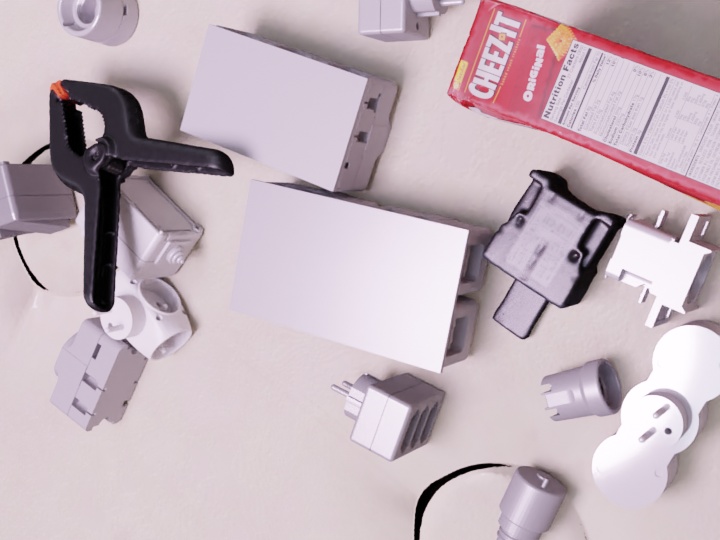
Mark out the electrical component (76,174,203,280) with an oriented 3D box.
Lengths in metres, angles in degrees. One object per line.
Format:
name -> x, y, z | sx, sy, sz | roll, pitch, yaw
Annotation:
electrical component -> -0.188, -0.031, 0.927 | 0.096, 0.062, 0.061 | 44, 111, 18

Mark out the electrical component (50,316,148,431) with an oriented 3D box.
electrical component -> -0.235, 0.089, 0.966 | 0.056, 0.050, 0.089 | 33, 107, 21

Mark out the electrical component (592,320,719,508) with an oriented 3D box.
electrical component -> 0.203, 0.100, 0.726 | 0.052, 0.074, 0.138 | 32, 107, 22

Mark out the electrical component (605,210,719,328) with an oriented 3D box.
electrical component -> 0.206, -0.005, 0.736 | 0.064, 0.042, 0.081 | 26, 104, 27

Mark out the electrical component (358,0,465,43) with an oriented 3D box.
electrical component -> 0.043, -0.207, 0.803 | 0.077, 0.047, 0.065 | 3, 95, 27

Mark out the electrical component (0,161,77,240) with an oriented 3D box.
electrical component -> -0.312, -0.060, 0.970 | 0.062, 0.096, 0.061 | -15, 87, 27

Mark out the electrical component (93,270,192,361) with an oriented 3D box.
electrical component -> -0.195, 0.038, 0.925 | 0.044, 0.079, 0.077 | -47, 72, 28

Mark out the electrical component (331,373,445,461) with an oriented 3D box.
electrical component -> 0.014, 0.104, 0.829 | 0.077, 0.066, 0.047 | 25, 104, 24

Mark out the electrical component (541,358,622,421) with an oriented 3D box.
electrical component -> 0.158, 0.087, 0.769 | 0.046, 0.040, 0.040 | -18, 85, 34

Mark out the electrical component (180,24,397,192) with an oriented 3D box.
electrical component -> -0.055, -0.128, 0.851 | 0.150, 0.062, 0.089 | 23, 104, 24

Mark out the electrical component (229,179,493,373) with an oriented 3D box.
electrical component -> 0.000, 0.000, 0.832 | 0.186, 0.060, 0.105 | 15, 100, 26

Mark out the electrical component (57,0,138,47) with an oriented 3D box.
electrical component -> -0.231, -0.227, 0.944 | 0.055, 0.047, 0.055 | 2, 94, 27

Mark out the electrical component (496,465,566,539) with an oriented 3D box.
electrical component -> 0.121, 0.181, 0.793 | 0.040, 0.040, 0.078 | 29, 106, 23
